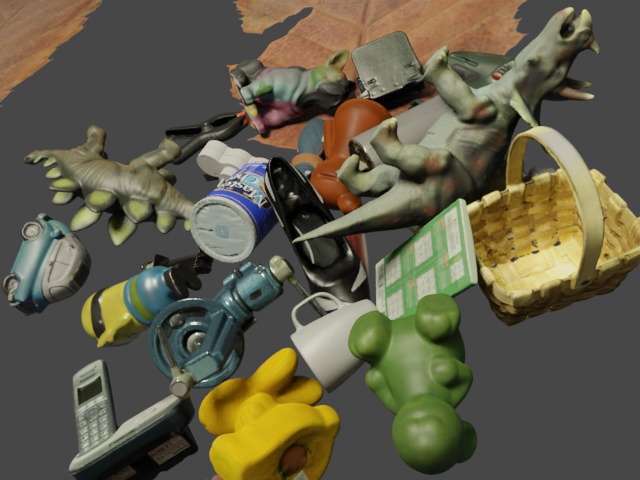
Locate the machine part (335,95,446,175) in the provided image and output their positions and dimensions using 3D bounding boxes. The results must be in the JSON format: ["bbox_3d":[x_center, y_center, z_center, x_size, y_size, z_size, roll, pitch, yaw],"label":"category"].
[{"bbox_3d":[0.130,-0.144,0.758,0.243,0.079,0.079,-28,48,-10],"label":"machine part"}]

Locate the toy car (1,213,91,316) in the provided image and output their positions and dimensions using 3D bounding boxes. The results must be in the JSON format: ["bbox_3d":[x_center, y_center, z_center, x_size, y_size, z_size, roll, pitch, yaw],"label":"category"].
[{"bbox_3d":[-0.431,0.043,0.871,0.103,0.109,0.161,6,61,3],"label":"toy car"}]

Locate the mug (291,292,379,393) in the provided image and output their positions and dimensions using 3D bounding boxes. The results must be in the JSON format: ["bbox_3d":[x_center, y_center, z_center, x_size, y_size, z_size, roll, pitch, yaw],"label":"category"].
[{"bbox_3d":[0.023,0.111,0.654,0.107,0.080,0.109,-32,74,-7],"label":"mug"}]

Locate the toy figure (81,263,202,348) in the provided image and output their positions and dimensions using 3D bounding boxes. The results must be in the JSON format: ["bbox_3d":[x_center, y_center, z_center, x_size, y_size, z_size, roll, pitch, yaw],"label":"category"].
[{"bbox_3d":[-0.255,0.087,0.759,0.180,0.082,0.089,-32,67,21],"label":"toy figure"}]

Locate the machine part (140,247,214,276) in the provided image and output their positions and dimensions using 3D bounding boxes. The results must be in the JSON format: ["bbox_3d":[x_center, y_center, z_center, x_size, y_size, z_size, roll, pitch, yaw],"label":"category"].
[{"bbox_3d":[-0.224,0.048,0.822,0.139,0.039,0.084,-21,47,21],"label":"machine part"}]

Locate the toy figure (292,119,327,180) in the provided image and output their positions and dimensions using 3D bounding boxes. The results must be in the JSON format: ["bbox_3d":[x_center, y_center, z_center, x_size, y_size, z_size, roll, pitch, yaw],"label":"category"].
[{"bbox_3d":[-0.015,-0.139,0.907,0.058,0.064,0.154,21,57,-13],"label":"toy figure"}]

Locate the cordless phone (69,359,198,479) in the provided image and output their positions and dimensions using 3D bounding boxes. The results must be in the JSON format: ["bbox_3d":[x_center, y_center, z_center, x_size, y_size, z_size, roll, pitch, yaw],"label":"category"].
[{"bbox_3d":[-0.241,0.207,0.678,0.147,0.088,0.184,-31,44,-8],"label":"cordless phone"}]

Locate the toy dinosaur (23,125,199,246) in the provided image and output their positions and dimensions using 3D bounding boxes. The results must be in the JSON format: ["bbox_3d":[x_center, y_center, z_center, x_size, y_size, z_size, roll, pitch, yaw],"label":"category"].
[{"bbox_3d":[-0.316,-0.082,0.913,0.472,0.104,0.198,13,47,12],"label":"toy dinosaur"}]

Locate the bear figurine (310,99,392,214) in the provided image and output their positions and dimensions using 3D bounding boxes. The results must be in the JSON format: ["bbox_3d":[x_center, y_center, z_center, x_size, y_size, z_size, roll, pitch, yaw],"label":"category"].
[{"bbox_3d":[0.053,-0.118,0.847,0.120,0.131,0.196,9,73,27],"label":"bear figurine"}]

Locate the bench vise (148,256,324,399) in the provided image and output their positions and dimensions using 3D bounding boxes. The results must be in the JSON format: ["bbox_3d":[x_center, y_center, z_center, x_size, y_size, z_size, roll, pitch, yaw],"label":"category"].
[{"bbox_3d":[-0.122,0.112,0.659,0.224,0.128,0.241,-26,11,6],"label":"bench vise"}]

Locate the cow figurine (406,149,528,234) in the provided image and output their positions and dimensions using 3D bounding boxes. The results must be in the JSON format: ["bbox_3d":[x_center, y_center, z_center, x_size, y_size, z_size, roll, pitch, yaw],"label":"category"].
[{"bbox_3d":[0.203,-0.070,0.756,0.195,0.085,0.127,-29,42,-10],"label":"cow figurine"}]

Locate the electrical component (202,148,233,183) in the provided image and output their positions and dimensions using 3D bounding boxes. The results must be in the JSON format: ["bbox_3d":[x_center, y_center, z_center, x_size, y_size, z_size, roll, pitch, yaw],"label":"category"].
[{"bbox_3d":[-0.184,-0.131,0.984,0.063,0.021,0.094,-10,49,11],"label":"electrical component"}]

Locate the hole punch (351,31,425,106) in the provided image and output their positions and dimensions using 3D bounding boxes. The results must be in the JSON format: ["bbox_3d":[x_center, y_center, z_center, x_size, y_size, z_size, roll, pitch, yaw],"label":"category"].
[{"bbox_3d":[0.125,-0.298,0.987,0.142,0.092,0.116,-19,71,2],"label":"hole punch"}]

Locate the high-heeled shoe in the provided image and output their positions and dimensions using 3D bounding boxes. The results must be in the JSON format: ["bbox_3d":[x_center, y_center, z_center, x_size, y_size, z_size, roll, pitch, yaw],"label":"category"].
[{"bbox_3d":[-0.001,-0.002,0.717,0.086,0.145,0.249,-29,55,-9],"label":"high-heeled shoe"}]

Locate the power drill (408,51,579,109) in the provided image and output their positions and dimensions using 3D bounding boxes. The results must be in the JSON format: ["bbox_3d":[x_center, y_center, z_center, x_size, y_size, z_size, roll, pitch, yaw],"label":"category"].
[{"bbox_3d":[0.264,-0.233,0.876,0.207,0.085,0.232,-41,49,-12],"label":"power drill"}]

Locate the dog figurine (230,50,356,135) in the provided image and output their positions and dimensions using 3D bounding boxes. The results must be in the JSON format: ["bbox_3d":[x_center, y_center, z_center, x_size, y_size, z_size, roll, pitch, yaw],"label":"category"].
[{"bbox_3d":[-0.045,-0.297,1.024,0.219,0.108,0.192,-22,45,-5],"label":"dog figurine"}]

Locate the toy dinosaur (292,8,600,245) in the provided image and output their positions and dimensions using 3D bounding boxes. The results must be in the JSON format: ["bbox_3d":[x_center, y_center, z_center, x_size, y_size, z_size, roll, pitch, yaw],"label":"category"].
[{"bbox_3d":[0.159,-0.103,0.664,0.192,0.131,0.404,39,95,-4],"label":"toy dinosaur"}]

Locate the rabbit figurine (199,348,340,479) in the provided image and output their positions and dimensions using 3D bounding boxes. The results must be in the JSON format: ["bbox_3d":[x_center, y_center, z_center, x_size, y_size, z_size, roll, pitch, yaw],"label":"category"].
[{"bbox_3d":[-0.070,0.200,0.606,0.173,0.121,0.162,10,52,49],"label":"rabbit figurine"}]

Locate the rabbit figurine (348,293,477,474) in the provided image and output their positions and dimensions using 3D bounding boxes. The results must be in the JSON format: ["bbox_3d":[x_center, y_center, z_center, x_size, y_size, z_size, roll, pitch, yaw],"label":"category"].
[{"bbox_3d":[0.098,0.166,0.544,0.121,0.158,0.170,-12,30,12],"label":"rabbit figurine"}]
